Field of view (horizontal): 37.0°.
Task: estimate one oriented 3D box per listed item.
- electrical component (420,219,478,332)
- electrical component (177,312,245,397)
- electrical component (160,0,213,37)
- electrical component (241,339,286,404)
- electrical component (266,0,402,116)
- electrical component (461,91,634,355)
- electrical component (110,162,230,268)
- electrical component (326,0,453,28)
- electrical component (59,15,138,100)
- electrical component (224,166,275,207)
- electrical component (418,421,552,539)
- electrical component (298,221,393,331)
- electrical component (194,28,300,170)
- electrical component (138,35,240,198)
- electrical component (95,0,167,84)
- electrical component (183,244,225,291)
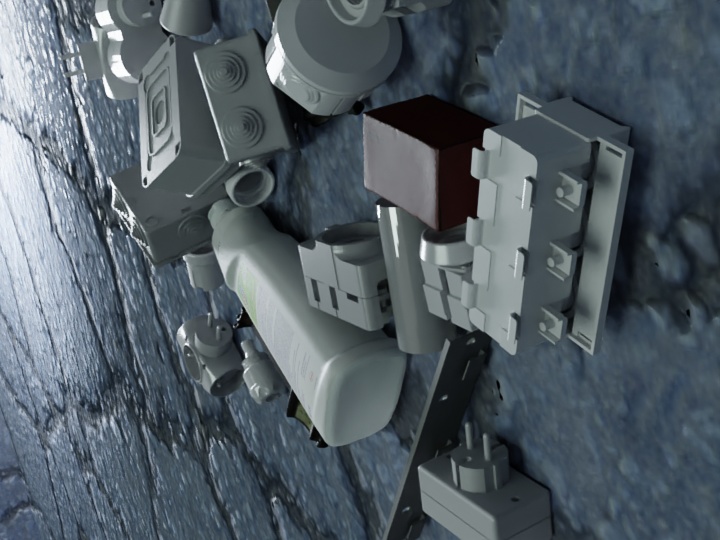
[{"bbox_3d":[0.063,0.000,0.653,0.066,0.048,0.055,25,136,54],"label":"electrical component"},{"bbox_3d":[-0.149,0.076,1.086,0.077,0.044,0.079,52,147,31],"label":"electrical component"},{"bbox_3d":[-0.140,-0.230,0.880,0.044,0.044,0.065,49,141,35],"label":"electrical component"},{"bbox_3d":[-0.094,0.093,1.009,0.061,0.035,0.035,61,151,22],"label":"electrical component"},{"bbox_3d":[-0.018,-0.140,0.675,0.080,0.080,0.051,67,158,7],"label":"electrical component"},{"bbox_3d":[0.094,-0.020,0.562,0.079,0.063,0.121,40,140,44],"label":"electrical component"},{"bbox_3d":[-0.170,-0.062,0.981,0.099,0.100,0.048,51,160,33],"label":"electrical component"},{"bbox_3d":[0.014,-0.172,0.619,0.078,0.057,0.058,8,113,60],"label":"electrical component"},{"bbox_3d":[-0.251,-0.206,1.047,0.044,0.079,0.077,-120,20,-49],"label":"electrical component"},{"bbox_3d":[-0.098,-0.081,0.900,0.046,0.040,0.040,54,148,40],"label":"electrical component"},{"bbox_3d":[0.080,0.136,0.705,0.083,0.047,0.075,26,129,54],"label":"electrical component"},{"bbox_3d":[0.000,0.000,0.761,0.089,0.050,0.055,20,124,56],"label":"electrical component"},{"bbox_3d":[-0.083,-0.124,0.795,0.099,0.048,0.099,-81,-26,-85],"label":"electrical component"},{"bbox_3d":[-0.139,-0.124,0.880,0.078,0.057,0.113,-32,57,49],"label":"electrical component"},{"bbox_3d":[-0.205,-0.239,0.978,0.074,0.052,0.138,14,119,58],"label":"electrical component"},{"bbox_3d":[-0.150,-0.008,1.042,0.040,0.040,0.046,43,148,41],"label":"electrical component"}]
